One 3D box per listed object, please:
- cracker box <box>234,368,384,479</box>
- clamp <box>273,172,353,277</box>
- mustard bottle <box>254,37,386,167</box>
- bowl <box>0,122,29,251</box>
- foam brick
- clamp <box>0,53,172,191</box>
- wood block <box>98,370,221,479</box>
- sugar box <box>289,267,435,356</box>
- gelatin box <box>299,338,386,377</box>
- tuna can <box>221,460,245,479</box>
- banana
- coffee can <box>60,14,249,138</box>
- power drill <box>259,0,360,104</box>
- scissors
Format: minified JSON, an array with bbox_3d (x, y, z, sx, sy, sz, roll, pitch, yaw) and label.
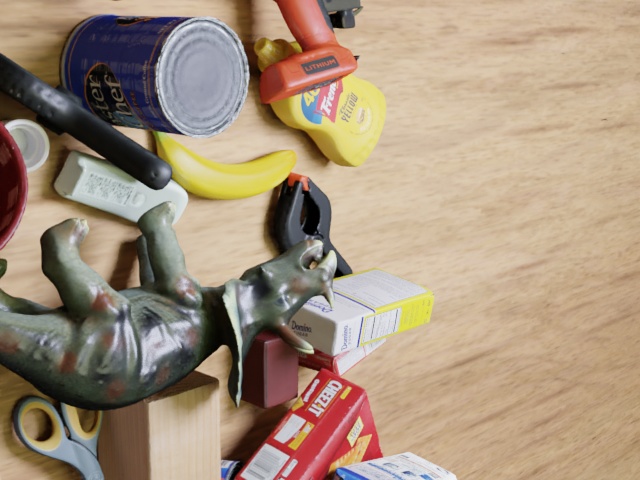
[{"bbox_3d":[0.000,0.274,1.209,0.164,0.072,0.213,-50,146,-27],"label":"cracker box"},{"bbox_3d":[-0.008,0.001,1.200,0.120,0.039,0.171,-27,125,-48],"label":"clamp"},{"bbox_3d":[-0.005,-0.161,1.149,0.191,0.058,0.096,34,73,-45],"label":"mustard bottle"},{"bbox_3d":[-0.311,-0.037,0.822,0.162,0.055,0.162,9,66,-21],"label":"bowl"},{"bbox_3d":[-0.059,0.136,1.164,0.051,0.053,0.078,-13,110,-44],"label":"foam brick"},{"bbox_3d":[-0.209,-0.103,0.880,0.209,0.165,0.036,34,87,-20],"label":"clamp"},{"bbox_3d":[-0.158,0.234,1.053,0.090,0.091,0.206,-13,108,-45],"label":"wood block"},{"bbox_3d":[0.039,0.077,1.185,0.175,0.093,0.048,-15,119,-46],"label":"sugar box"},{"bbox_3d":[0.020,0.118,1.229,0.089,0.073,0.030,-33,121,-37],"label":"gelatin box"},{"bbox_3d":[-0.104,0.278,1.136,0.086,0.034,0.086,1,90,-76],"label":"tuna can"},{"bbox_3d":[-0.095,-0.074,1.089,0.197,0.037,0.069,10,92,-48],"label":"banana"},{"bbox_3d":[-0.147,-0.146,0.940,0.102,0.141,0.103,-13,108,-45],"label":"coffee can"},{"bbox_3d":[-0.051,-0.233,1.044,0.184,0.057,0.187,-20,92,-33],"label":"power drill"},{"bbox_3d":[-0.231,0.220,0.996,0.096,0.016,0.202,-8,91,-37],"label":"scissors"}]
